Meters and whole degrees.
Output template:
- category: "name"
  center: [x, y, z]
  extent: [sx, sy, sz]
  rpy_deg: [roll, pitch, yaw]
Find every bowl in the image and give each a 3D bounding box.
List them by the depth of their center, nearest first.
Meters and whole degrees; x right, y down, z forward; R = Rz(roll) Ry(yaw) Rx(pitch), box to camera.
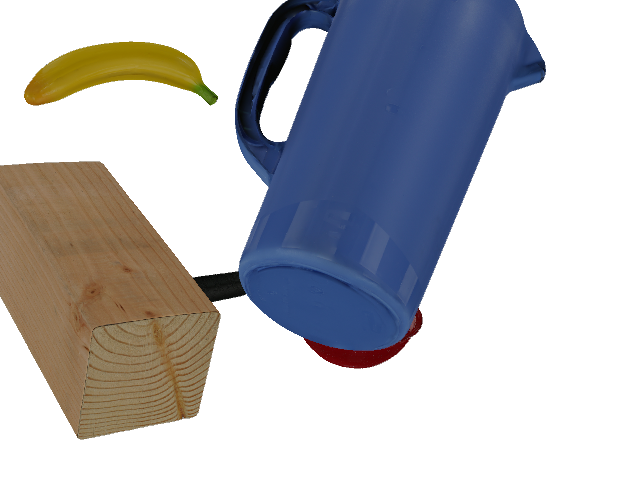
- category: "bowl"
  center: [0.040, 0.107, 1.288]
  extent: [0.162, 0.055, 0.162]
  rpy_deg: [4, 25, -2]

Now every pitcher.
- category: "pitcher"
  center: [0.029, -0.060, 0.681]
  extent: [0.149, 0.242, 0.145]
  rpy_deg: [-12, -44, 46]

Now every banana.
- category: "banana"
  center: [-0.196, -0.164, 1.041]
  extent: [0.197, 0.070, 0.037]
  rpy_deg: [-6, -39, -31]

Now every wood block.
- category: "wood block"
  center: [-0.161, 0.032, 0.752]
  extent: [0.090, 0.091, 0.206]
  rpy_deg: [-6, 34, -34]

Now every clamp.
- category: "clamp"
  center: [-0.187, 0.048, 1.022]
  extent: [0.165, 0.036, 0.209]
  rpy_deg: [26, 36, 24]
